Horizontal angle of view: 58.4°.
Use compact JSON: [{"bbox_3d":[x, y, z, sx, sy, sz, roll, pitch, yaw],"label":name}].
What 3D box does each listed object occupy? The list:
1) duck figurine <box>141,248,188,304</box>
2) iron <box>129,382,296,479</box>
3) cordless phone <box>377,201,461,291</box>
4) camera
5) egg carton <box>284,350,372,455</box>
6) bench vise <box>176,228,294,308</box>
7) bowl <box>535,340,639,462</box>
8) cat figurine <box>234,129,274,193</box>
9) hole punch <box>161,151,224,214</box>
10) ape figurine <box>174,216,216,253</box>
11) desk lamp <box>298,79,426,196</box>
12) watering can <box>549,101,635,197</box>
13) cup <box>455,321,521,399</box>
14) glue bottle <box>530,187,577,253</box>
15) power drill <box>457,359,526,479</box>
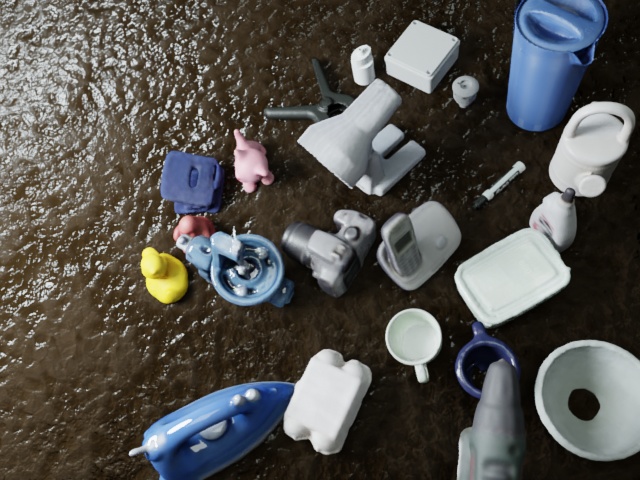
[{"bbox_3d":[-0.286,0.059,1.024,0.077,0.086,0.104,-30,65,-3],"label":"duck figurine"},{"bbox_3d":[-0.158,0.277,0.878,0.258,0.142,0.118,-29,65,-3],"label":"iron"},{"bbox_3d":[0.157,-0.010,0.919,0.094,0.185,0.148,40,79,23],"label":"cordless phone"},{"bbox_3d":[0.009,0.004,0.987,0.136,0.101,0.143,27,74,19],"label":"camera"},{"bbox_3d":[0.011,0.251,0.899,0.107,0.069,0.150,21,72,18],"label":"egg carton"},{"bbox_3d":[-0.157,0.039,0.936,0.207,0.220,0.121,4,68,12],"label":"bench vise"},{"bbox_3d":[0.394,0.235,0.834,0.167,0.075,0.167,-4,67,9],"label":"bowl"},{"bbox_3d":[-0.132,-0.150,1.067,0.067,0.118,0.127,-23,65,0],"label":"cat figurine"},{"bbox_3d":[-0.239,-0.112,1.085,0.101,0.091,0.108,-2,67,10],"label":"hole punch"},{"bbox_3d":[-0.230,-0.016,1.043,0.077,0.092,0.076,32,76,21],"label":"ape figurine"},{"bbox_3d":[0.075,-0.165,0.984,0.203,0.214,0.117,-43,67,-9],"label":"desk lamp"},{"bbox_3d":[0.442,-0.150,0.923,0.101,0.194,0.173,-12,66,5],"label":"watering can"},{"bbox_3d":[0.247,0.189,0.869,0.091,0.095,0.117,-10,66,6],"label":"cup"},{"bbox_3d":[0.374,-0.040,0.900,0.037,0.173,0.078,-31,65,-4],"label":"glue bottle"},{"bbox_3d":[0.228,0.291,0.766,0.075,0.209,0.229,4,68,12],"label":"power drill"}]
